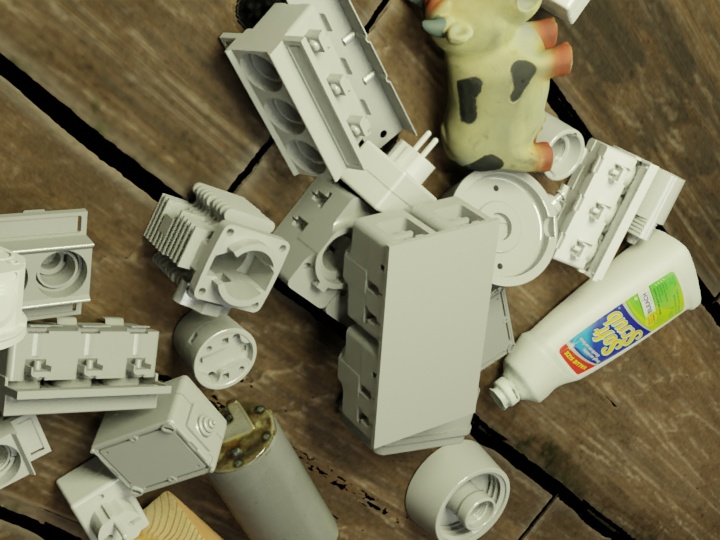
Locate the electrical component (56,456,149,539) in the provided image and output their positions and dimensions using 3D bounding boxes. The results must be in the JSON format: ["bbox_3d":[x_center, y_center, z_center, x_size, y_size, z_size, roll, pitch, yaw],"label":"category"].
[{"bbox_3d":[-0.201,0.199,0.869,0.047,0.077,0.065,-31,130,-19],"label":"electrical component"}]

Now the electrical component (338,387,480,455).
[{"bbox_3d":[0.046,0.126,1.009,0.113,0.078,0.057,-2,114,-36],"label":"electrical component"}]

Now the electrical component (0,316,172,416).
[{"bbox_3d":[-0.209,0.068,0.784,0.121,0.079,0.063,3,95,-44],"label":"electrical component"}]

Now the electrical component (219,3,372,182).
[{"bbox_3d":[-0.041,-0.133,0.801,0.063,0.079,0.121,-55,138,-27],"label":"electrical component"}]

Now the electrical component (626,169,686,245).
[{"bbox_3d":[0.297,-0.064,1.108,0.043,0.043,0.081,12,108,-40],"label":"electrical component"}]

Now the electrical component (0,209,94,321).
[{"bbox_3d":[-0.250,-0.005,0.722,0.121,0.063,0.078,-7,119,-34],"label":"electrical component"}]

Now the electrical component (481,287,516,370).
[{"bbox_3d":[0.099,0.042,1.011,0.062,0.061,0.096,-31,130,-18],"label":"electrical component"}]

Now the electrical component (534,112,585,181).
[{"bbox_3d":[0.171,-0.113,0.983,0.055,0.047,0.055,-18,125,-28],"label":"electrical component"}]

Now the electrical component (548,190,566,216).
[{"bbox_3d":[0.164,-0.047,1.021,0.078,0.040,0.040,-41,133,-10],"label":"electrical component"}]

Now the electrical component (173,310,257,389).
[{"bbox_3d":[-0.119,0.061,0.869,0.055,0.047,0.055,-18,125,-28],"label":"electrical component"}]

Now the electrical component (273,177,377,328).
[{"bbox_3d":[0.000,0.000,0.912,0.089,0.062,0.150,-52,133,0],"label":"electrical component"}]

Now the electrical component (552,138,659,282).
[{"bbox_3d":[0.228,-0.061,1.043,0.063,0.078,0.121,20,104,-20],"label":"electrical component"}]

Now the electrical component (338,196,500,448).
[{"bbox_3d":[0.044,0.040,0.882,0.105,0.060,0.186,-14,123,-30],"label":"electrical component"}]

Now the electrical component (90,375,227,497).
[{"bbox_3d":[-0.151,0.126,0.847,0.096,0.061,0.061,-21,123,22],"label":"electrical component"}]

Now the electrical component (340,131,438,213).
[{"bbox_3d":[0.036,-0.081,0.879,0.075,0.047,0.083,-50,156,5],"label":"electrical component"}]

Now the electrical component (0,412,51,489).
[{"bbox_3d":[-0.274,0.128,0.782,0.081,0.064,0.042,-26,127,-22],"label":"electrical component"}]

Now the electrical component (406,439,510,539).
[{"bbox_3d":[0.109,0.241,1.135,0.108,0.060,0.108,-18,125,-28],"label":"electrical component"}]

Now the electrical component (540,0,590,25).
[{"bbox_3d":[0.164,-0.239,0.897,0.047,0.066,0.077,-55,162,3],"label":"electrical component"}]

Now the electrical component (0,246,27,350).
[{"bbox_3d":[-0.240,0.016,0.643,0.080,0.080,0.051,-3,111,-36],"label":"electrical component"}]

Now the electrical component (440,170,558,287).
[{"bbox_3d":[0.114,-0.035,0.960,0.108,0.060,0.108,3,81,-22],"label":"electrical component"}]
